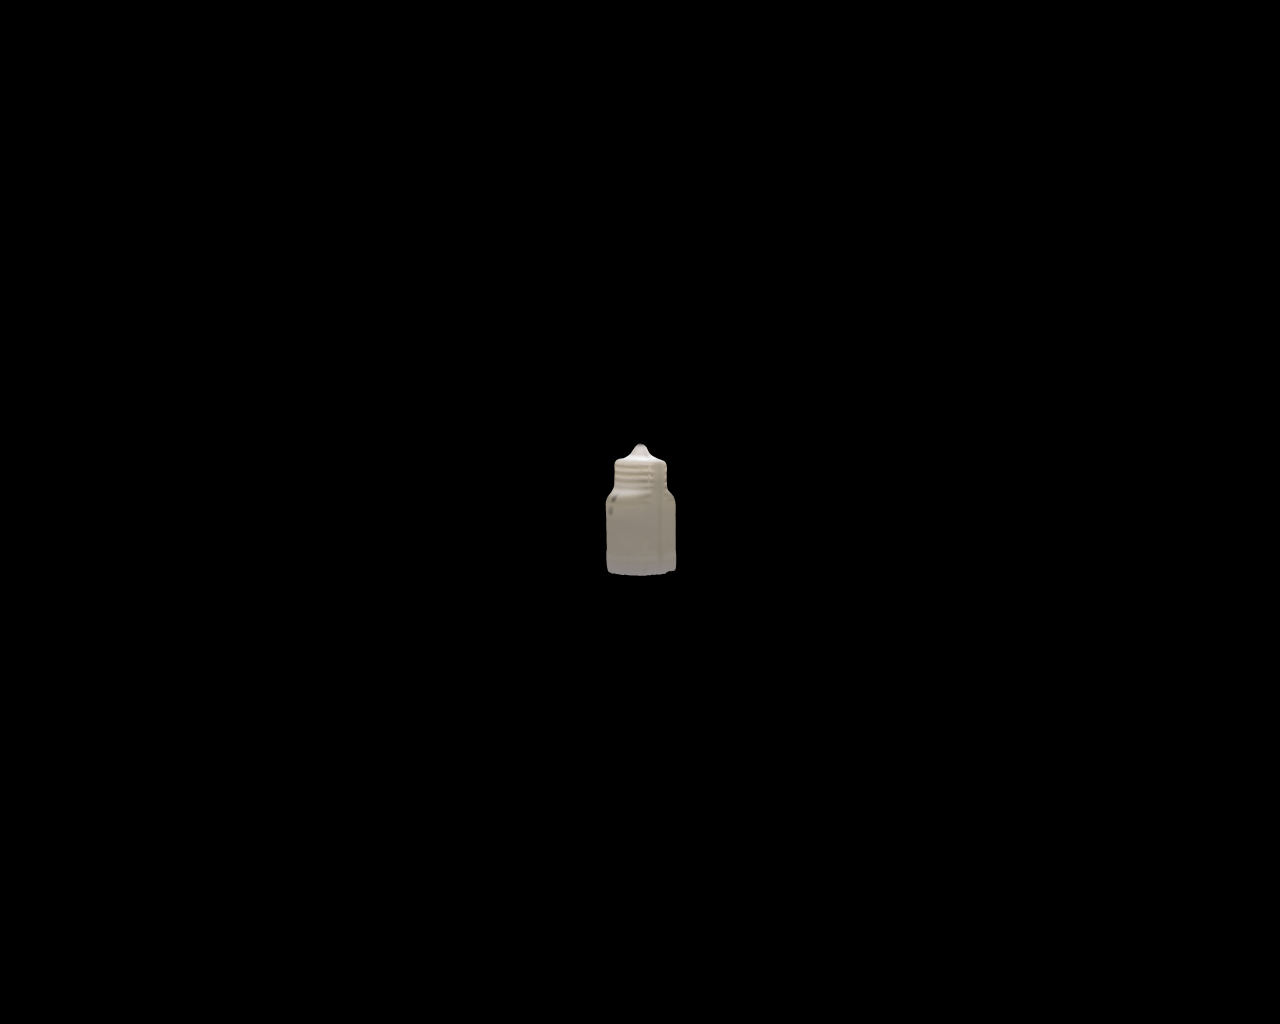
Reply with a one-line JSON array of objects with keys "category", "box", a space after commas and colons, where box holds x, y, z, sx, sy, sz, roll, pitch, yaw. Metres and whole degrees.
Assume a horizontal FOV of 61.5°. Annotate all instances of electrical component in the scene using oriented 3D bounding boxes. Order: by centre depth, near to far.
[{"category": "electrical component", "box": [0.001, -0.003, 0.650, 0.043, 0.081, 0.043, 0, 5, 0]}]
